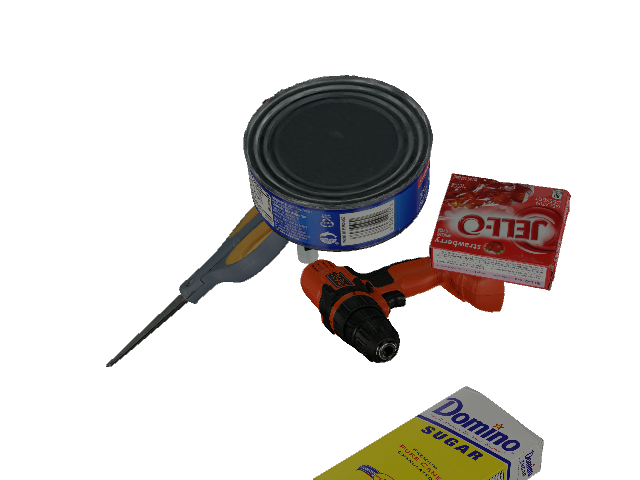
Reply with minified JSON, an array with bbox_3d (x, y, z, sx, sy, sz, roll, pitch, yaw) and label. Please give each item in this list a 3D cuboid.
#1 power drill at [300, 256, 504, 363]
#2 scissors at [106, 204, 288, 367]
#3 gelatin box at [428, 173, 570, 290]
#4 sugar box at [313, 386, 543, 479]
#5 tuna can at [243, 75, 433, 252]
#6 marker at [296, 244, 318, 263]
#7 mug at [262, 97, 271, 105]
[{"bbox_3d":[0.091,0.057,1.100,0.187,0.057,0.185,-10,27,-20],"label":"power drill"},{"bbox_3d":[-0.075,0.032,0.684,0.016,0.202,0.096,41,11,-16],"label":"scissors"},{"bbox_3d":[0.129,-0.008,0.769,0.089,0.073,0.030,10,-37,15],"label":"gelatin box"},{"bbox_3d":[0.091,0.193,0.884,0.176,0.048,0.093,-28,42,-28],"label":"sugar box"},{"bbox_3d":[0.009,-0.036,0.494,0.086,0.086,0.034,0,-41,4],"label":"tuna can"},{"bbox_3d":[-0.016,-0.032,0.938,0.020,0.121,0.020,-4,37,3],"label":"marker"},{"bbox_3d":[-0.023,-0.125,1.299,0.093,0.081,0.117,17,25,20],"label":"mug"}]
